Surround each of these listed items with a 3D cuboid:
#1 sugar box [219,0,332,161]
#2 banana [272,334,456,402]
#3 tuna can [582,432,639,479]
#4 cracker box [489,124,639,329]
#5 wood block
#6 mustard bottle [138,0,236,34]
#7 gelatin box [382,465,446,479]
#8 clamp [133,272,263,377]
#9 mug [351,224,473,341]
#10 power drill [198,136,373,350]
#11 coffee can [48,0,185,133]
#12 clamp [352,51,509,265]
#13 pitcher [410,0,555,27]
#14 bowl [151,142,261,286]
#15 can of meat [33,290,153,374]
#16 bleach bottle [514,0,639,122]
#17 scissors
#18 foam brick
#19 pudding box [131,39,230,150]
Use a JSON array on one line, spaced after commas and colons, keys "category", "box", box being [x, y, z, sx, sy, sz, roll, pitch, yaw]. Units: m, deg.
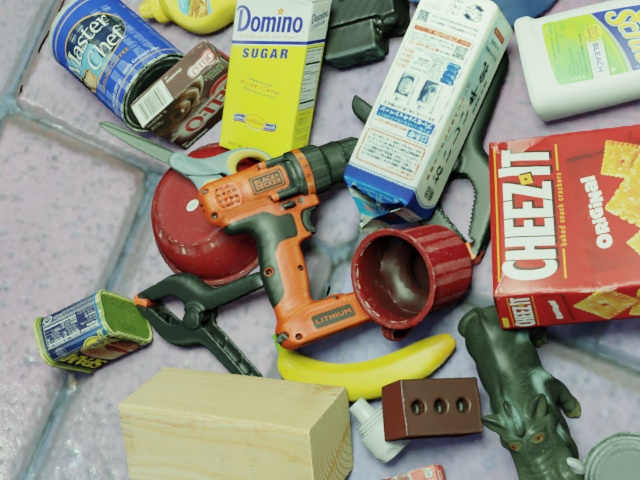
[{"category": "sugar box", "box": [-0.048, -0.171, 1.101, 0.093, 0.048, 0.176, 20, 117, 27]}, {"category": "banana", "box": [0.035, 0.124, 1.045, 0.198, 0.037, 0.069, -1, 79, 24]}, {"category": "tuna can", "box": [0.270, 0.209, 0.922, 0.086, 0.033, 0.086, -5, 77, 23]}, {"category": "cracker box", "box": [0.256, -0.017, 0.917, 0.214, 0.072, 0.164, -5, 57, 15]}, {"category": "wood block", "box": [-0.081, 0.191, 1.040, 0.206, 0.090, 0.090, 3, 110, 24]}, {"category": "mustard bottle", "box": [-0.117, -0.282, 1.188, 0.192, 0.058, 0.096, -13, 77, 21]}, {"category": "gelatin box", "box": [0.081, 0.257, 1.000, 0.089, 0.030, 0.073, -20, 72, 20]}, {"category": "clamp", "box": [-0.121, 0.089, 1.121, 0.172, 0.039, 0.120, 3, 90, 32]}, {"category": "mug", "box": [0.087, 0.041, 1.001, 0.093, 0.081, 0.117, 24, 113, 33]}, {"category": "power drill", "box": [-0.007, 0.001, 1.051, 0.184, 0.057, 0.188, -20, 81, -13]}, {"category": "coffee can", "box": [-0.221, -0.201, 1.193, 0.140, 0.102, 0.103, 42, 97, 25]}, {"category": "clamp", "box": [0.134, -0.082, 1.044, 0.165, 0.036, 0.210, -24, 72, 18]}, {"category": "pitcher", "box": [0.136, -0.302, 0.975, 0.145, 0.242, 0.149, 33, 87, 28]}, {"category": "bowl", "box": [-0.123, -0.034, 1.140, 0.162, 0.055, 0.162, -5, 78, 24]}, {"category": "can of meat", "box": [-0.240, 0.098, 1.141, 0.084, 0.102, 0.057, -25, 69, 15]}, {"category": "bleach bottle", "box": [0.312, -0.187, 0.973, 0.251, 0.068, 0.102, -14, 73, 18]}, {"category": "scissors", "box": [-0.126, -0.090, 1.102, 0.202, 0.016, 0.096, 42, 81, 11]}, {"category": "foam brick", "box": [0.102, 0.155, 0.980, 0.078, 0.051, 0.053, -1, 75, -18]}, {"category": "pudding box", "box": [-0.135, -0.155, 1.152, 0.113, 0.090, 0.039, -37, 65, 13]}]
